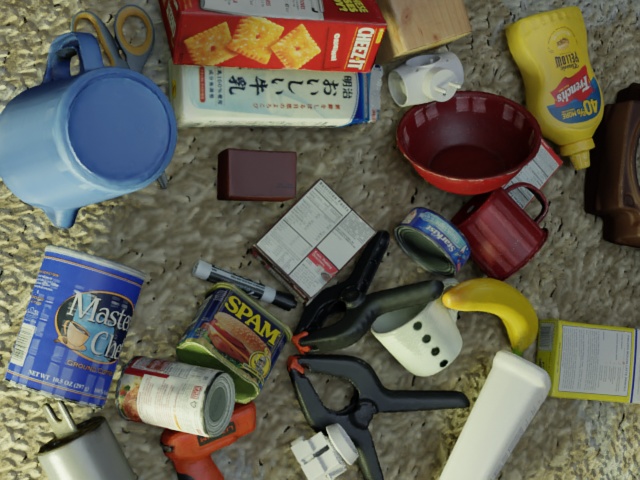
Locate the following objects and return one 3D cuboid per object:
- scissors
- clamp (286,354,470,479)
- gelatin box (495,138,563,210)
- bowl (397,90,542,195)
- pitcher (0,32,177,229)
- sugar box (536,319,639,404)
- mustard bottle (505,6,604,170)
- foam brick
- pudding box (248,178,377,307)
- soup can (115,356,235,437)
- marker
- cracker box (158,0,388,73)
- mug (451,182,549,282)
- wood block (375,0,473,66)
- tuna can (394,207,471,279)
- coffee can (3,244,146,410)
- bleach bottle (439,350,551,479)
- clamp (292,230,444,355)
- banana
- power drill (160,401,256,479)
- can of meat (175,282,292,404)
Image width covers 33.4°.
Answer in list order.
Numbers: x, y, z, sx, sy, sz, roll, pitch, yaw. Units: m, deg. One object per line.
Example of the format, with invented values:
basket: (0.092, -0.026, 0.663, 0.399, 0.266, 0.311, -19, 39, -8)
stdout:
scissors: (-0.186, -0.163, 1.132, 0.096, 0.016, 0.201, -37, 100, -17)
clamp: (0.056, 0.186, 1.188, 0.210, 0.036, 0.164, 43, 83, -11)
gelatin box: (0.235, -0.087, 1.273, 0.073, 0.030, 0.089, 46, 74, -14)
bowl: (0.167, -0.101, 1.208, 0.162, 0.162, 0.055, -24, 137, -19)
pitcher: (-0.220, -0.104, 0.996, 0.149, 0.243, 0.145, 48, 71, -19)
sugar box: (0.348, 0.149, 1.295, 0.176, 0.048, 0.093, 8, 85, -23)
mustard bottle: (0.291, -0.178, 1.282, 0.096, 0.058, 0.191, -17, 93, -24)
foam brick: (-0.069, -0.069, 1.151, 0.078, 0.051, 0.053, 2, 87, -20)
pudding box: (-0.008, 0.002, 1.169, 0.090, 0.039, 0.113, 44, 72, 2)
soup can: (-0.145, 0.158, 1.078, 0.102, 0.068, 0.068, 7, 83, 22)
marker: (-0.080, 0.051, 1.159, 0.121, 0.020, 0.020, 22, 80, -18)
cracker box: (-0.058, -0.249, 1.112, 0.213, 0.072, 0.164, 0, 46, -20)
mug: (0.210, -0.017, 1.226, 0.117, 0.093, 0.081, -44, 97, 3)
wood block: (0.085, -0.312, 1.197, 0.090, 0.091, 0.206, -20, 94, -20)
tuna can: (0.127, 0.003, 1.200, 0.086, 0.086, 0.033, 45, 72, -12)
coffee can: (-0.242, 0.086, 1.055, 0.102, 0.103, 0.140, 19, 81, -18)
bleach bottle: (0.174, 0.253, 1.199, 0.068, 0.102, 0.250, 26, 77, 21)
clamp: (0.049, 0.070, 1.163, 0.171, 0.120, 0.039, -45, 132, -12)
banana: (0.203, 0.082, 1.202, 0.197, 0.037, 0.069, 40, 71, -45)
power drill: (-0.079, 0.269, 1.129, 0.184, 0.057, 0.187, -18, 93, -21)
can of meat: (-0.091, 0.108, 1.116, 0.102, 0.058, 0.083, 39, 50, -13)
